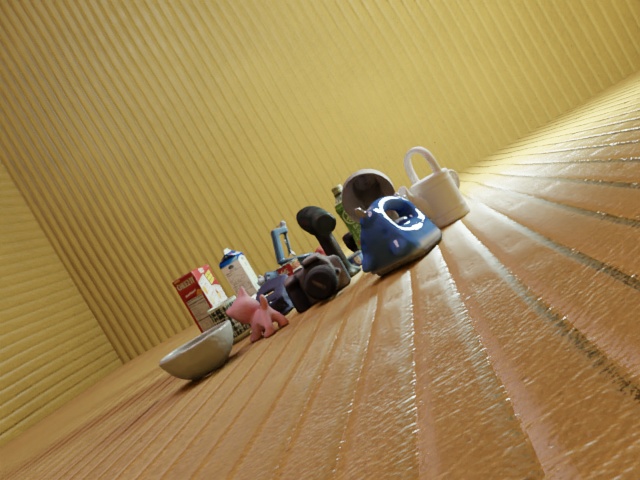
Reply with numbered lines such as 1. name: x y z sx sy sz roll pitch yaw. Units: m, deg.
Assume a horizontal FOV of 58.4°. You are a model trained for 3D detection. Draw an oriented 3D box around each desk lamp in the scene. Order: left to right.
1. desk lamp: 0.137 -0.067 1.322 0.118 0.213 0.203 -30 2 11

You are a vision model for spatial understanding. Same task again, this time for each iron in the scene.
1. iron: 0.156 -0.031 1.141 0.118 0.141 0.259 -29 2 35

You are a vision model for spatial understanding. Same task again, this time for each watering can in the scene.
1. watering can: 0.254 -0.125 1.328 0.100 0.194 0.173 -29 2 39

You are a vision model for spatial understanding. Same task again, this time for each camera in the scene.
1. camera: -0.015 0.089 1.256 0.143 0.101 0.137 -30 2 6

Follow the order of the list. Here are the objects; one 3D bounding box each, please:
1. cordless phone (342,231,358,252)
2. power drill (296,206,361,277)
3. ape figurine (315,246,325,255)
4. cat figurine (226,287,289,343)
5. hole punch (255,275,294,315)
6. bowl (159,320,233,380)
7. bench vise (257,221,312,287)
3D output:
1. cordless phone: 0.123 -0.056 1.783 0.147 0.185 0.094 -30 2 16
2. power drill: 0.013 0.005 1.433 0.076 0.208 0.229 -31 2 -12
3. ape figurine: 0.016 0.062 1.743 0.076 0.092 0.077 -31 2 -18
4. cat figurine: -0.144 0.155 1.241 0.067 0.118 0.127 -32 2 -42
5. hole punch: -0.116 0.148 1.441 0.108 0.091 0.101 -30 2 24
6. bowl: -0.241 0.238 1.179 0.167 0.075 0.167 -30 1 1
7. bench vise: -0.113 0.061 1.814 0.208 0.220 0.121 -31 2 -34
